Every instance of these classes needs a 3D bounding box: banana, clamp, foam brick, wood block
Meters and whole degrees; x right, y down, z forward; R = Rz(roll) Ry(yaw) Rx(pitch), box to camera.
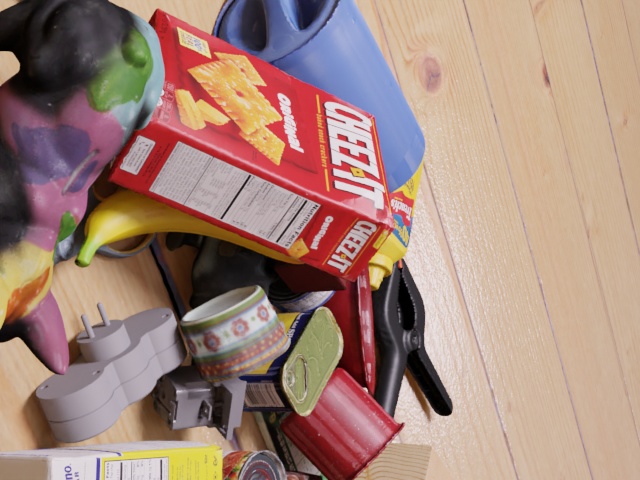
[{"bbox_3d":[-0.101,-0.011,0.837,0.197,0.037,0.069,-1,74,-28],"label":"banana"},{"bbox_3d":[0.088,0.121,1.199,0.164,0.036,0.210,-19,99,-55],"label":"clamp"},{"bbox_3d":[-0.006,0.001,0.944,0.051,0.053,0.078,56,33,-55],"label":"foam brick"},{"bbox_3d":[0.104,0.300,1.132,0.206,0.090,0.090,54,44,-46],"label":"wood block"}]

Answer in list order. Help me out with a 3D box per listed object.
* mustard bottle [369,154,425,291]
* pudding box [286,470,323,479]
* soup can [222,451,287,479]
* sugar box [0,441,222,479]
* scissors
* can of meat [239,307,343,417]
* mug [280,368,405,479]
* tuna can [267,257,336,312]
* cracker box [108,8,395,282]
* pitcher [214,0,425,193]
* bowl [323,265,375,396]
[{"bbox_3d":[0.070,-0.034,1.174,0.096,0.058,0.191,46,49,-51],"label":"mustard bottle"},{"bbox_3d":[-0.047,0.253,0.958,0.113,0.039,0.090,19,78,-53],"label":"pudding box"},{"bbox_3d":[-0.086,0.202,0.854,0.068,0.102,0.068,13,75,-56],"label":"soup can"},{"bbox_3d":[-0.158,0.169,0.756,0.175,0.093,0.048,8,79,-56],"label":"sugar box"},{"bbox_3d":[-0.192,-0.014,0.801,0.201,0.016,0.096,-17,99,-57],"label":"scissors"},{"bbox_3d":[-0.039,0.109,0.958,0.057,0.084,0.102,64,38,-30],"label":"can of meat"},{"bbox_3d":[0.016,0.177,0.995,0.081,0.117,0.093,45,71,6],"label":"mug"},{"bbox_3d":[-0.021,0.026,0.998,0.033,0.086,0.086,42,52,-49],"label":"tuna can"},{"bbox_3d":[-0.051,-0.077,0.844,0.213,0.072,0.164,23,34,-21],"label":"cracker box"},{"bbox_3d":[0.008,-0.138,1.036,0.242,0.149,0.145,50,3,-46],"label":"pitcher"},{"bbox_3d":[0.021,0.074,1.053,0.162,0.055,0.162,-4,90,-83],"label":"bowl"}]
